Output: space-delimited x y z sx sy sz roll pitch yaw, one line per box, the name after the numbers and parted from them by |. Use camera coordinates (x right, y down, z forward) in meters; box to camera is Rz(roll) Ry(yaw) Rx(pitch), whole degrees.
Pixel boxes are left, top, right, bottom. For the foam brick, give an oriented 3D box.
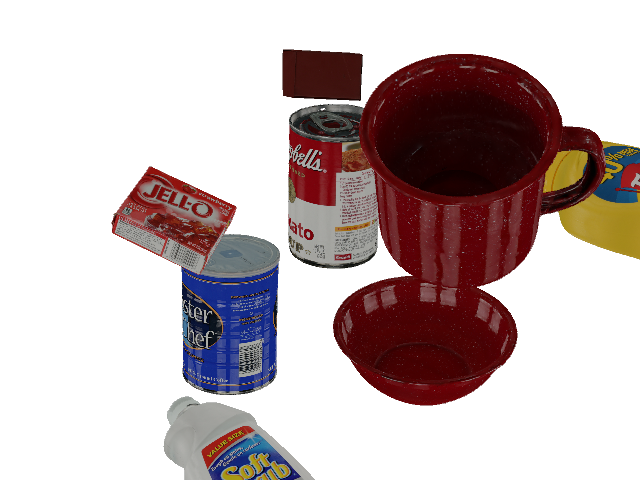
0.001 -0.180 1.161 0.078 0.051 0.053 0 11 -16 | foam brick

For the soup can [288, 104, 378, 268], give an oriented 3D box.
0.011 -0.039 0.770 0.068 0.102 0.068 1 27 -1 | soup can

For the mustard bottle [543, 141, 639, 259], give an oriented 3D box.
0.214 -0.023 0.690 0.192 0.058 0.096 23 41 39 | mustard bottle

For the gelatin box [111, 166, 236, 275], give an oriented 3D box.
-0.129 -0.019 0.942 0.089 0.030 0.073 26 42 0 | gelatin box

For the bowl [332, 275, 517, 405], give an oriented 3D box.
0.092 0.097 0.951 0.162 0.055 0.162 -1 32 0 | bowl

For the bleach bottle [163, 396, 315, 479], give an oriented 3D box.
-0.060 0.198 0.824 0.102 0.068 0.251 -19 33 -26 | bleach bottle

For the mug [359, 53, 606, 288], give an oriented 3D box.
0.080 -0.031 0.523 0.117 0.093 0.081 -6 -36 2 | mug

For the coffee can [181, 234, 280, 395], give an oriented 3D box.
-0.095 0.076 1.124 0.103 0.140 0.103 2 22 -1 | coffee can
